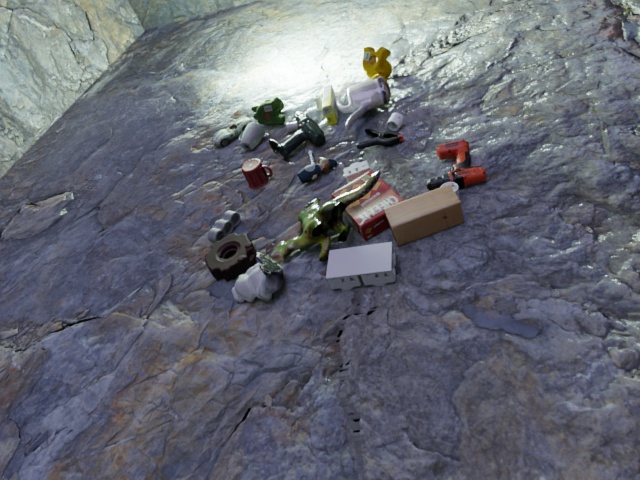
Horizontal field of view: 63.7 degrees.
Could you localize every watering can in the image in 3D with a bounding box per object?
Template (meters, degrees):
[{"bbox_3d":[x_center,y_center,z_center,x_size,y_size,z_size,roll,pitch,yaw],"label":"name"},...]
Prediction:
[{"bbox_3d":[0.178,-0.556,2.070,0.224,0.102,0.356,-16,41,9],"label":"watering can"}]

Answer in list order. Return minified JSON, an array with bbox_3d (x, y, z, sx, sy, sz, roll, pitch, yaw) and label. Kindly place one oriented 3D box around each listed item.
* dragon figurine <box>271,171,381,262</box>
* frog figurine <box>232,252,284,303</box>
[{"bbox_3d":[0.005,-0.081,1.618,0.412,0.120,0.245,-47,33,-6],"label":"dragon figurine"},{"bbox_3d":[-0.185,0.134,1.540,0.157,0.122,0.140,-57,48,17],"label":"frog figurine"}]
